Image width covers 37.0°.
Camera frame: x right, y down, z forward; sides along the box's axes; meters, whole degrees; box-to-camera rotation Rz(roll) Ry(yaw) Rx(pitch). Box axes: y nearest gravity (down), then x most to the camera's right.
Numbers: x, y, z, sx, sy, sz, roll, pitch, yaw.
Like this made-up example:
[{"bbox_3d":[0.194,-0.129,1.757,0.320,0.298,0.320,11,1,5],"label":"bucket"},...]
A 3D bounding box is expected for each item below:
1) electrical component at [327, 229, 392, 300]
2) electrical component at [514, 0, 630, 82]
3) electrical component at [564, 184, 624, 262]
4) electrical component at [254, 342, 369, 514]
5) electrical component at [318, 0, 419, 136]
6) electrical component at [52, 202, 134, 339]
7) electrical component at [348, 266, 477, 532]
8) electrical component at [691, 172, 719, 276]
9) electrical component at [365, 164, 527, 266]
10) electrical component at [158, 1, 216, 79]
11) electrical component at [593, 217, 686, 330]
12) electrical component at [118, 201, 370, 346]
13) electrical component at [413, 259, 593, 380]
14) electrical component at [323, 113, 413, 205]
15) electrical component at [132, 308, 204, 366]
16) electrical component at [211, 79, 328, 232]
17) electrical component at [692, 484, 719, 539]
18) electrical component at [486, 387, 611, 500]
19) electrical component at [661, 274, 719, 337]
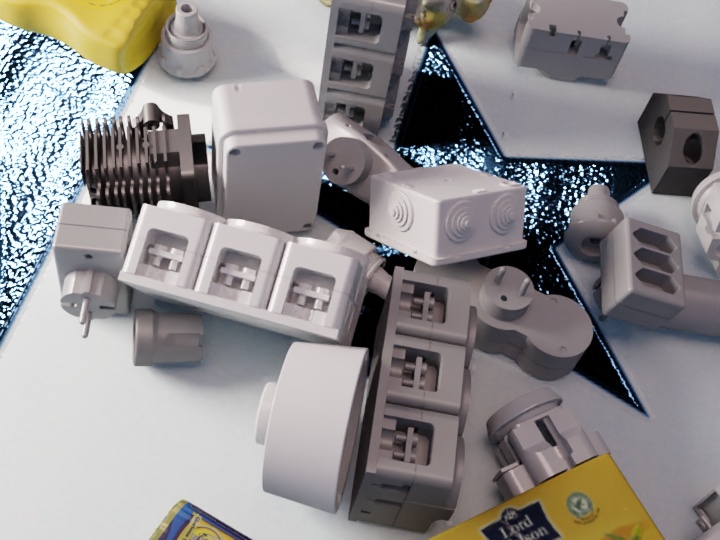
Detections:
[{"bbox_3d":[0.000,0.000,0.797,0.062,0.043,0.043,33,59,10],"label":"electrical component"},{"bbox_3d":[0.184,-0.204,0.947,0.089,0.055,0.050,8,57,-4],"label":"electrical component"},{"bbox_3d":[0.188,-0.041,0.853,0.048,0.048,0.062,15,50,0],"label":"electrical component"},{"bbox_3d":[-0.034,0.098,0.694,0.060,0.108,0.108,11,57,5],"label":"electrical component"},{"bbox_3d":[0.008,-0.186,0.851,0.062,0.150,0.089,11,57,-1],"label":"electrical component"},{"bbox_3d":[-0.184,0.009,0.737,0.047,0.083,0.075,5,57,-6],"label":"electrical component"},{"bbox_3d":[0.038,0.087,0.719,0.062,0.089,0.150,11,57,-2],"label":"electrical component"},{"bbox_3d":[0.298,-0.043,0.857,0.058,0.078,0.057,3,39,-7],"label":"electrical component"},{"bbox_3d":[0.063,-0.044,0.789,0.100,0.048,0.100,-11,23,-33],"label":"electrical component"},{"bbox_3d":[-0.142,-0.192,0.883,0.048,0.062,0.048,4,57,-7],"label":"electrical component"},{"bbox_3d":[0.199,0.012,0.802,0.047,0.076,0.065,16,56,-14],"label":"electrical component"},{"bbox_3d":[-0.074,0.003,0.737,0.150,0.089,0.061,15,82,7],"label":"electrical component"},{"bbox_3d":[0.104,0.022,0.781,0.138,0.073,0.052,26,58,7],"label":"electrical component"},{"bbox_3d":[-0.006,-0.084,0.834,0.077,0.043,0.079,39,17,15],"label":"electrical component"},{"bbox_3d":[-0.134,0.047,0.748,0.046,0.040,0.040,2,58,-15],"label":"electrical component"},{"bbox_3d":[-0.069,-0.080,0.794,0.078,0.113,0.057,-6,57,-13],"label":"electrical component"},{"bbox_3d":[0.248,0.190,0.717,0.064,0.042,0.081,-26,65,-21],"label":"electrical component"},{"bbox_3d":[0.122,0.118,0.734,0.078,0.058,0.057,-20,66,-20],"label":"electrical component"},{"bbox_3d":[0.265,0.028,0.821,0.081,0.043,0.043,9,57,-3],"label":"electrical component"}]
